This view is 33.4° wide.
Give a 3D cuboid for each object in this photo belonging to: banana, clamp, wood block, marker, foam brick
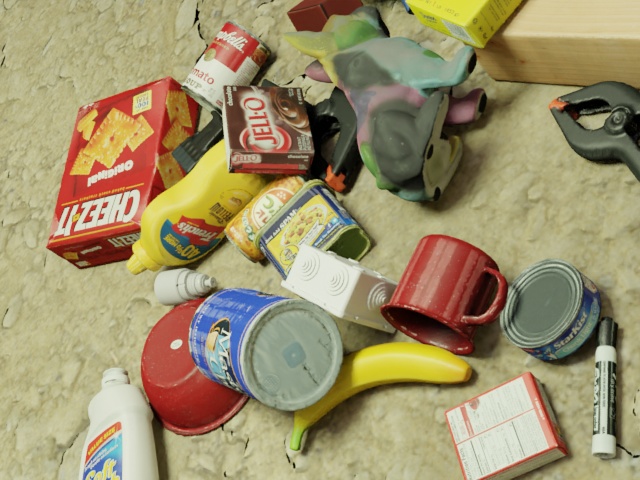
[{"bbox_3d":[0.049,0.135,1.012,0.198,0.037,0.069,-28,70,23],"label":"banana"},{"bbox_3d":[0.289,-0.111,0.976,0.120,0.039,0.172,-51,46,-1],"label":"clamp"},{"bbox_3d":[0.252,-0.207,1.027,0.206,0.090,0.091,11,71,41],"label":"wood block"},{"bbox_3d":[0.238,0.121,0.889,0.020,0.020,0.121,-9,59,32],"label":"marker"},{"bbox_3d":[0.000,-0.139,1.209,0.165,0.036,0.210,-19,52,27],"label":"clamp"},{"bbox_3d":[0.010,-0.259,1.240,0.051,0.053,0.078,-40,23,-22],"label":"foam brick"}]

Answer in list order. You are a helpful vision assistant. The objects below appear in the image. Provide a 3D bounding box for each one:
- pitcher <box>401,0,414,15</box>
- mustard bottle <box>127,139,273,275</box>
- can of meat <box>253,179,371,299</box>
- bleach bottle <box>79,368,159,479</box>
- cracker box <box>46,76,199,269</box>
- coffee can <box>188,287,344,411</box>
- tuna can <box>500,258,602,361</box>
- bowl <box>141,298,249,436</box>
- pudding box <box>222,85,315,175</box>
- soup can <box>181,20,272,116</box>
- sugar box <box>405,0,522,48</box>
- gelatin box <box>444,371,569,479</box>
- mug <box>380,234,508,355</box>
[{"bbox_3d":[0.050,-0.362,1.242,0.243,0.145,0.149,16,59,44],"label":"pitcher"},{"bbox_3d":[-0.144,-0.026,1.206,0.192,0.096,0.058,-39,50,11],"label":"mustard bottle"},{"bbox_3d":[-0.007,0.001,1.117,0.102,0.057,0.084,-45,49,6],"label":"can of meat"},{"bbox_3d":[-0.213,0.252,1.106,0.103,0.068,0.251,-31,50,26],"label":"bleach bottle"},{"bbox_3d":[-0.245,-0.084,1.333,0.164,0.072,0.213,-12,58,32],"label":"cracker box"},{"bbox_3d":[-0.055,0.102,1.029,0.141,0.102,0.103,6,66,63],"label":"coffee can"},{"bbox_3d":[0.201,0.061,0.929,0.086,0.033,0.086,-33,40,32],"label":"tuna can"},{"bbox_3d":[-0.138,0.123,1.141,0.162,0.055,0.162,-18,54,27],"label":"bowl"},{"bbox_3d":[-0.058,-0.119,1.152,0.090,0.039,0.113,1,44,-12],"label":"pudding box"},{"bbox_3d":[-0.116,-0.210,1.316,0.069,0.068,0.102,32,86,43],"label":"soup can"},{"bbox_3d":[0.174,-0.274,1.032,0.176,0.048,0.093,-52,45,-1],"label":"sugar box"},{"bbox_3d":[0.158,0.166,0.915,0.089,0.030,0.073,-30,51,19],"label":"gelatin box"},{"bbox_3d":[0.121,0.048,0.969,0.117,0.093,0.081,2,60,52],"label":"mug"}]
